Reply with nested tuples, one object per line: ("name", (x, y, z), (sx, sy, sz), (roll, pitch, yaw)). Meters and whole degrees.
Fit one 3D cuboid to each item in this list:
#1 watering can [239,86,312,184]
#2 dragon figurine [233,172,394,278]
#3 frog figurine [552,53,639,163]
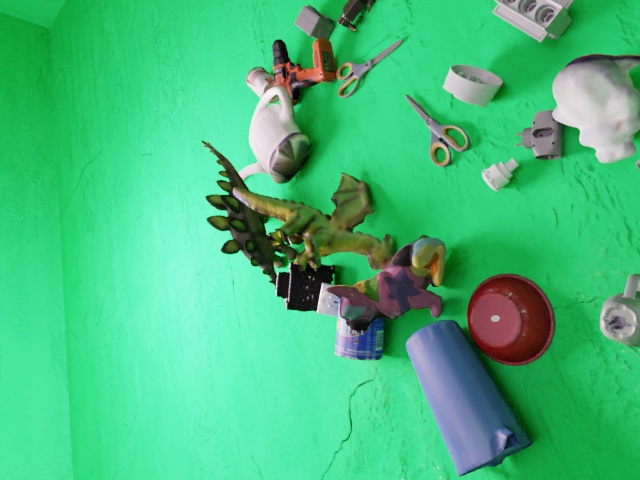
("watering can", (-0.134, -0.233, 1.371), (0.228, 0.104, 0.340), (55, 134, 34))
("dragon figurine", (0.004, -0.058, 1.162), (0.245, 0.119, 0.416), (-37, 64, -16))
("frog figurine", (0.426, -0.200, 0.798), (0.137, 0.122, 0.159), (6, 91, 58))
